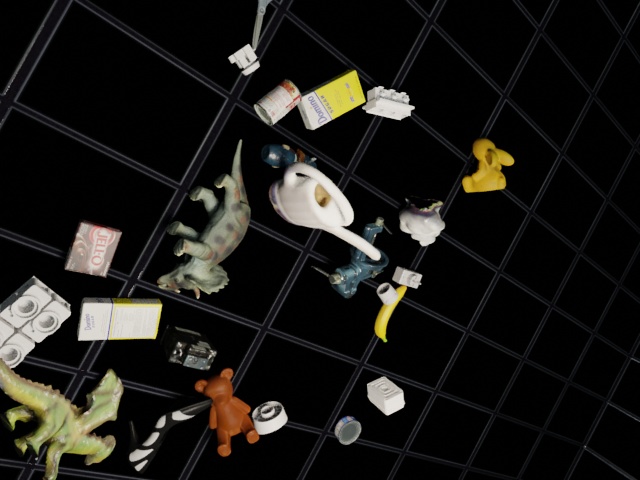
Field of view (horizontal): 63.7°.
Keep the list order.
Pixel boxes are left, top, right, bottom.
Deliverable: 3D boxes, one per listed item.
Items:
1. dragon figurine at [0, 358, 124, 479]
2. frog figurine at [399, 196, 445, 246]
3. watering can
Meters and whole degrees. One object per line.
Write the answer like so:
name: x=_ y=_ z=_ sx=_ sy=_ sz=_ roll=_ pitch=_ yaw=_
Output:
dragon figurine: x=-0.578 y=0.386 z=1.192 sx=0.246 sy=0.123 sz=0.403 roll=-31 pitch=125 yaw=-45
frog figurine: x=0.312 y=-0.043 z=1.584 sx=0.137 sy=0.125 sz=0.156 roll=-1 pitch=119 yaw=4
watering can: x=0.004 y=-0.067 z=1.329 sx=0.106 sy=0.224 sz=0.342 roll=-55 pitch=125 yaw=-26
